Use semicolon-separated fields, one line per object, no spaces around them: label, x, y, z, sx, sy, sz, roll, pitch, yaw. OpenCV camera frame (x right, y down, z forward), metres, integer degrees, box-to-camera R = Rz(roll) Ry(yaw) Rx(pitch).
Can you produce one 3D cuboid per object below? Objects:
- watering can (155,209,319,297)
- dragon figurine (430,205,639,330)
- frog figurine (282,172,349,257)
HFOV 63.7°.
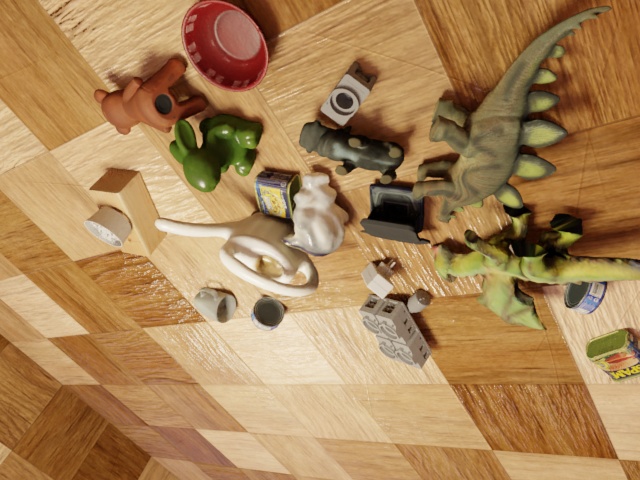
watering can;-0.150;0.000;1.088;0.348;0.102;0.229;28;30;1
dragon figurine;0.385;0.071;0.937;0.413;0.237;0.124;21;51;30
frog figurine;0.003;-0.052;1.038;0.137;0.157;0.124;3;28;-40
